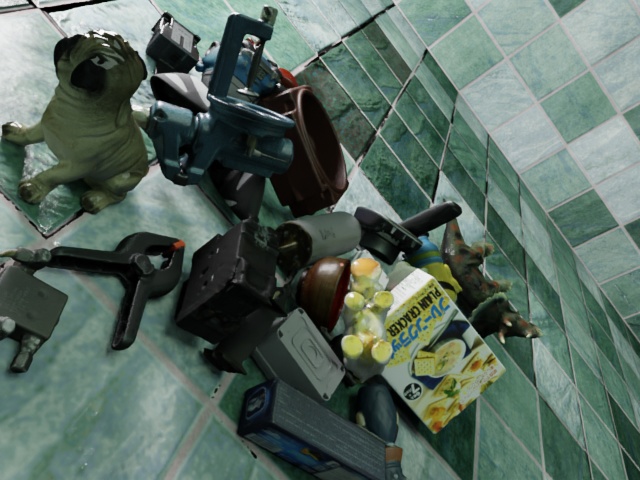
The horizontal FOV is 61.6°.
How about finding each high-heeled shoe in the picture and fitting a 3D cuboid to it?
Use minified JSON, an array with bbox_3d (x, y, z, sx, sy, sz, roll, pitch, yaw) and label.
[{"bbox_3d":[-0.163,-0.138,0.771,0.145,0.086,0.249,16,45,-45],"label":"high-heeled shoe"}]

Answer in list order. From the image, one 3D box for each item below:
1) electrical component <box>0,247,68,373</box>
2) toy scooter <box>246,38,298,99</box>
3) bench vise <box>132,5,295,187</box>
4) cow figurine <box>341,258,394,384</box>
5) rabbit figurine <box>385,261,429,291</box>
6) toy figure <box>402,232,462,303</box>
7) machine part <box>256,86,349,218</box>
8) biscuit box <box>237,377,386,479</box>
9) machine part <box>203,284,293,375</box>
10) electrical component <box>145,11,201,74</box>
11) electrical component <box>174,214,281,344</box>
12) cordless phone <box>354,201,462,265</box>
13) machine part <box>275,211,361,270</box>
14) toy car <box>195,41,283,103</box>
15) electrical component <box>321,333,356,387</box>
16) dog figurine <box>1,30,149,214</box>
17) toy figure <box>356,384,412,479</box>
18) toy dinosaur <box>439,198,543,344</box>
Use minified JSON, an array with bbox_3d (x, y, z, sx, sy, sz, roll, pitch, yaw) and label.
[{"bbox_3d":[-0.266,0.055,0.474,0.078,0.045,0.102,40,34,-24],"label":"electrical component"},{"bbox_3d":[-0.109,-0.323,1.027,0.183,0.075,0.135,32,37,-28],"label":"toy scooter"},{"bbox_3d":[-0.121,-0.184,0.688,0.223,0.240,0.129,15,17,-17],"label":"bench vise"},{"bbox_3d":[0.066,0.112,0.765,0.068,0.098,0.167,5,54,2],"label":"cow figurine"},{"bbox_3d":[0.173,0.130,0.998,0.170,0.121,0.159,54,18,-42],"label":"rabbit figurine"},{"bbox_3d":[0.225,0.069,1.131,0.089,0.082,0.180,-1,67,-42],"label":"toy figure"},{"bbox_3d":[-0.027,-0.153,0.910,0.201,0.087,0.201,-55,126,-67],"label":"machine part"},{"bbox_3d":[-0.005,0.242,0.657,0.202,0.059,0.063,40,35,-27],"label":"biscuit box"},{"bbox_3d":[-0.090,0.104,0.662,0.139,0.084,0.039,-61,142,-47],"label":"machine part"},{"bbox_3d":[-0.234,-0.296,0.847,0.074,0.048,0.119,34,36,-33],"label":"electrical component"},{"bbox_3d":[-0.110,0.049,0.613,0.058,0.134,0.115,38,32,-28],"label":"electrical component"},{"bbox_3d":[0.172,-0.039,1.052,0.146,0.184,0.089,32,43,-36],"label":"cordless phone"},{"bbox_3d":[-0.002,-0.003,0.872,0.243,0.079,0.079,-14,73,-59],"label":"machine part"},{"bbox_3d":[-0.141,-0.257,0.881,0.109,0.162,0.103,36,81,-38],"label":"toy car"},{"bbox_3d":[0.031,0.172,0.811,0.094,0.021,0.063,53,30,-6],"label":"electrical component"},{"bbox_3d":[-0.217,-0.125,0.571,0.121,0.190,0.172,61,29,6],"label":"dog figurine"},{"bbox_3d":[0.088,0.282,0.754,0.057,0.064,0.154,80,2,-61],"label":"toy figure"},{"bbox_3d":[0.351,0.080,1.273,0.192,0.131,0.405,-5,60,-57],"label":"toy dinosaur"}]
